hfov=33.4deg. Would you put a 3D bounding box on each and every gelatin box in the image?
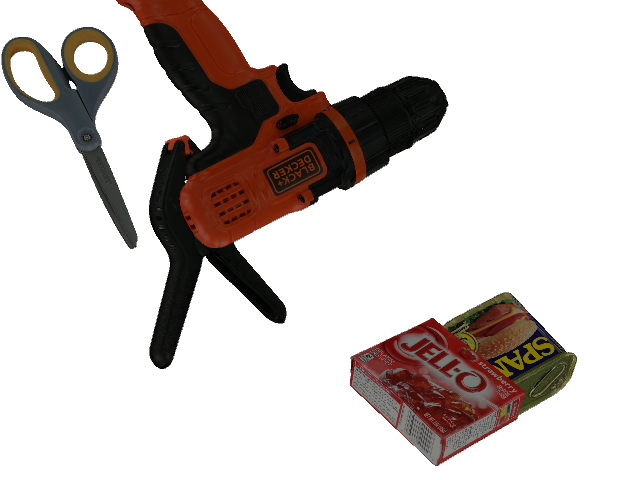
[{"bbox_3d":[0.073,0.094,0.688,0.073,0.030,0.089,-21,44,-32],"label":"gelatin box"}]

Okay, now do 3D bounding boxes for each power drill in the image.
[{"bbox_3d":[-0.030,-0.112,0.653,0.184,0.187,0.057,-29,6,-17],"label":"power drill"}]

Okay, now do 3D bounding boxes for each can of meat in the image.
[{"bbox_3d":[0.151,0.101,0.909,0.102,0.057,0.084,-25,53,-21],"label":"can of meat"}]

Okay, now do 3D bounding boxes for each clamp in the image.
[{"bbox_3d":[-0.106,0.005,1.016,0.036,0.210,0.164,-8,0,44],"label":"clamp"}]

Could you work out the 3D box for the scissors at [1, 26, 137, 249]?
[{"bbox_3d":[-0.164,-0.090,0.809,0.096,0.202,0.016,-36,-18,-21],"label":"scissors"}]
